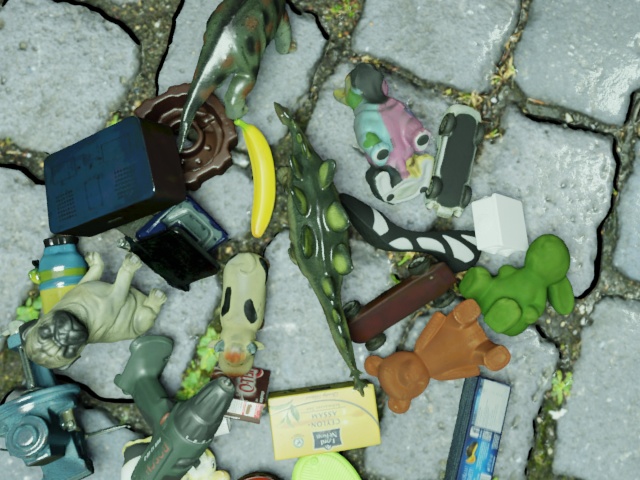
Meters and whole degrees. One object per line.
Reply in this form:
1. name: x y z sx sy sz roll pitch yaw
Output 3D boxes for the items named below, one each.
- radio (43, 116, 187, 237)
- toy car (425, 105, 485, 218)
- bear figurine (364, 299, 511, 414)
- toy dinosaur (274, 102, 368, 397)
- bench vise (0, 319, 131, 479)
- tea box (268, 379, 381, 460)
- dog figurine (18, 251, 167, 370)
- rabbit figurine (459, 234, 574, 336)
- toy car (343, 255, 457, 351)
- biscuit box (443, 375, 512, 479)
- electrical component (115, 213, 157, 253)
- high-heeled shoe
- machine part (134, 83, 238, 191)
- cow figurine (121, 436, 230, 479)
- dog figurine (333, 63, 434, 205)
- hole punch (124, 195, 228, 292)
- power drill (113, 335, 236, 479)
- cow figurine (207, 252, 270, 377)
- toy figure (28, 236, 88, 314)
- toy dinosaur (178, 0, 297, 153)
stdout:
1. radio: -0.321 -0.093 0.825 0.230 0.073 0.131 -16 81 25
2. toy car: 0.233 -0.136 0.935 0.073 0.056 0.201 15 84 -9
3. bear figurine: 0.176 0.188 0.851 0.196 0.132 0.120 -28 80 -6
4. toy dinosaur: -0.002 -0.003 0.829 0.105 0.198 0.471 -17 83 -3
5. bench vise: -0.397 0.231 0.773 0.129 0.223 0.240 -25 74 -5
6. tea box: 0.005 0.283 0.860 0.170 0.068 0.098 -8 84 -6
7. dog figurine: -0.325 0.130 0.775 0.121 0.172 0.190 -7 38 27
8. rabbit figurine: 0.344 0.074 0.866 0.159 0.121 0.170 28 110 -30
9. toy car: 0.126 0.101 0.872 0.202 0.053 0.089 -37 101 14
10. biscuit box: 0.254 0.325 0.877 0.059 0.063 0.202 16 83 -3
11. electrical component: -0.301 -0.031 0.884 0.078 0.045 0.102 38 82 -1
12. high-heeled shoe: 0.159 -0.028 0.905 0.248 0.086 0.145 44 78 -3
13. machine part: -0.226 -0.171 0.902 0.179 0.056 0.179 1 82 -4
14. cow figurine: -0.224 0.352 0.834 0.167 0.068 0.098 -3 58 -6
15. dog figurine: 0.100 -0.189 0.912 0.108 0.191 0.219 -21 51 -4
16. hole punch: -0.220 0.004 0.853 0.116 0.142 0.092 -21 41 28
17. power drill: -0.216 0.230 0.777 0.208 0.086 0.232 42 110 37
18. cow figurine: -0.121 0.115 0.841 0.086 0.127 0.195 5 81 -1
19. toy figure: -0.401 0.083 0.840 0.082 0.089 0.180 -10 87 9
20. toy dinosaur: -0.121 -0.329 0.836 0.131 0.192 0.405 15 57 7
